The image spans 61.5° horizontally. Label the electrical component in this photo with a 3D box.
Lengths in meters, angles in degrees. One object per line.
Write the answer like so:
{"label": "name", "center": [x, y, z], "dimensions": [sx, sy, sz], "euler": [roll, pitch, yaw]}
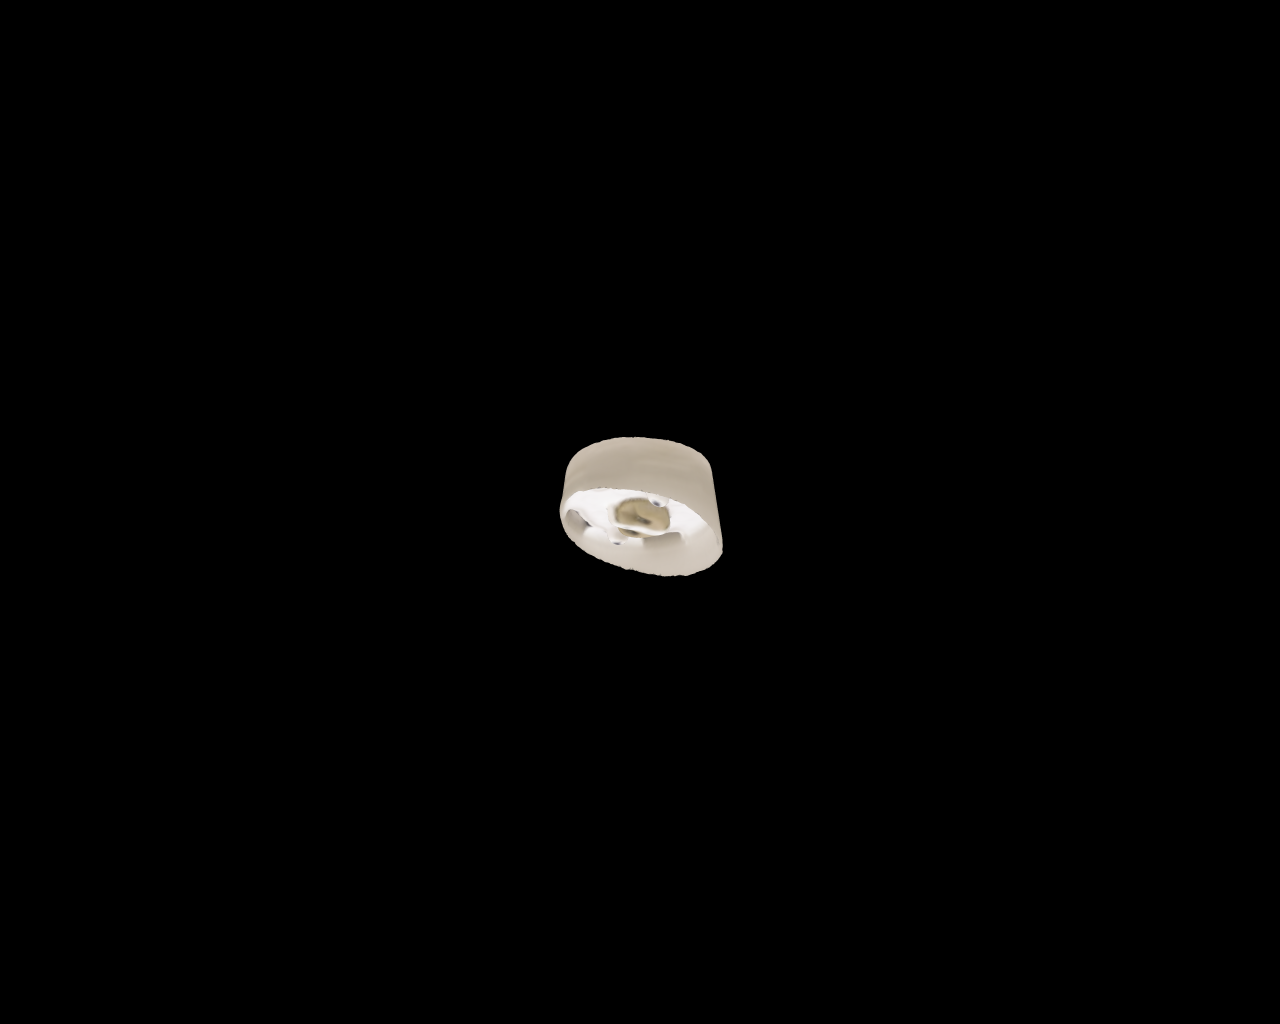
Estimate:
{"label": "electrical component", "center": [0.001, -0.003, 0.650], "dimensions": [0.099, 0.064, 0.099], "euler": [0, -27, 0]}
